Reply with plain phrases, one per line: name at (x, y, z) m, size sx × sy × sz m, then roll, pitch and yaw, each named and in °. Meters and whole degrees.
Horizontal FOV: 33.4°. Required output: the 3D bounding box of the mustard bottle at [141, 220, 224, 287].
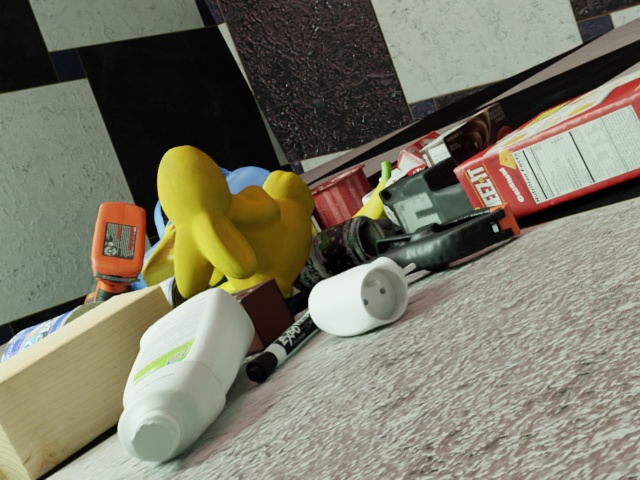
mustard bottle at (-0.139, -0.011, 1.265) m, size 0.096 × 0.058 × 0.191 m, roll -15°, pitch 30°, yaw 21°

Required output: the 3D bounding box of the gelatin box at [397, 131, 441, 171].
gelatin box at (0.143, -0.084, 1.225) m, size 0.073 × 0.089 × 0.030 m, roll -33°, pitch -28°, yaw -47°

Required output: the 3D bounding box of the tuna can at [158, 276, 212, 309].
tuna can at (-0.135, 0.077, 1.087) m, size 0.034 × 0.086 × 0.086 m, roll -26°, pitch 6°, yaw 26°

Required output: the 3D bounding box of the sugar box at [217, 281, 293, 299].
sugar box at (-0.116, 0.079, 1.184) m, size 0.176 × 0.048 × 0.093 m, roll -26°, pitch 6°, yaw 2°

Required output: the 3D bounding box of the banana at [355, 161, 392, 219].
banana at (0.018, -0.009, 1.236) m, size 0.198 × 0.070 × 0.037 m, roll -34°, pitch -16°, yaw 9°

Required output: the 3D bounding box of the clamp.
clamp at (0.095, 0.004, 0.924) m, size 0.172 × 0.039 × 0.120 m, roll -19°, pitch 15°, yaw 25°

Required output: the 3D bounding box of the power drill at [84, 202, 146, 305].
power drill at (-0.241, 0.046, 1.242) m, size 0.057 × 0.184 × 0.188 m, roll 6°, pitch -44°, yaw -13°

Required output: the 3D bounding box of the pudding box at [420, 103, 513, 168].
pudding box at (0.160, -0.076, 1.069) m, size 0.113 × 0.090 × 0.039 m, roll -33°, pitch 7°, yaw -41°

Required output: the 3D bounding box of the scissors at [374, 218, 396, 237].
scissors at (-0.008, 0.001, 1.153) m, size 0.201 × 0.016 × 0.096 m, roll -8°, pitch -11°, yaw -17°

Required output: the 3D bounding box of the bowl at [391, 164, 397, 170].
bowl at (0.174, -0.104, 1.408) m, size 0.162 × 0.055 × 0.162 m, roll -27°, pitch 6°, yaw 3°

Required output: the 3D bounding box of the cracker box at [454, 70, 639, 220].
cracker box at (0.247, -0.090, 0.907) m, size 0.214 × 0.072 × 0.163 m, roll -22°, pitch 7°, yaw 47°

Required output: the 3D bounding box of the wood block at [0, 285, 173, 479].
wood block at (-0.225, 0.130, 0.981) m, size 0.090 × 0.091 × 0.205 m, roll -15°, pitch 14°, yaw 45°

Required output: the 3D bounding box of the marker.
marker at (-0.027, 0.085, 0.866) m, size 0.020 × 0.020 × 0.121 m, roll -24°, pitch 7°, yaw 30°

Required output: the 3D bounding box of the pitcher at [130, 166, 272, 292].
pitcher at (-0.143, 0.006, 1.390) m, size 0.149 × 0.145 × 0.242 m, roll 9°, pitch 33°, yaw 29°

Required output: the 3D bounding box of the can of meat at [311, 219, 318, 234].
can of meat at (-0.045, 0.005, 1.310) m, size 0.058 × 0.084 × 0.101 m, roll -21°, pitch 9°, yaw 44°

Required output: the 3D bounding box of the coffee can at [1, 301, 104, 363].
coffee can at (-0.259, 0.128, 1.119) m, size 0.102 × 0.103 × 0.141 m, roll -33°, pitch 8°, yaw -41°

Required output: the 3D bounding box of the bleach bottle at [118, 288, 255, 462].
bleach bottle at (-0.110, 0.110, 0.817) m, size 0.102 × 0.068 × 0.251 m, roll -36°, pitch 8°, yaw 9°

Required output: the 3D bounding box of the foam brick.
foam brick at (-0.071, 0.076, 0.978) m, size 0.078 × 0.051 × 0.052 m, roll -22°, pitch 8°, yaw 40°

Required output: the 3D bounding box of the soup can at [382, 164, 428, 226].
soup can at (0.114, -0.047, 1.130) m, size 0.068 × 0.068 × 0.102 m, roll -29°, pitch 6°, yaw -16°

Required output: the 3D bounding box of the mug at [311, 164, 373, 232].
mug at (0.024, -0.035, 1.354) m, size 0.117 × 0.081 × 0.093 m, roll -23°, pitch 7°, yaw 35°
